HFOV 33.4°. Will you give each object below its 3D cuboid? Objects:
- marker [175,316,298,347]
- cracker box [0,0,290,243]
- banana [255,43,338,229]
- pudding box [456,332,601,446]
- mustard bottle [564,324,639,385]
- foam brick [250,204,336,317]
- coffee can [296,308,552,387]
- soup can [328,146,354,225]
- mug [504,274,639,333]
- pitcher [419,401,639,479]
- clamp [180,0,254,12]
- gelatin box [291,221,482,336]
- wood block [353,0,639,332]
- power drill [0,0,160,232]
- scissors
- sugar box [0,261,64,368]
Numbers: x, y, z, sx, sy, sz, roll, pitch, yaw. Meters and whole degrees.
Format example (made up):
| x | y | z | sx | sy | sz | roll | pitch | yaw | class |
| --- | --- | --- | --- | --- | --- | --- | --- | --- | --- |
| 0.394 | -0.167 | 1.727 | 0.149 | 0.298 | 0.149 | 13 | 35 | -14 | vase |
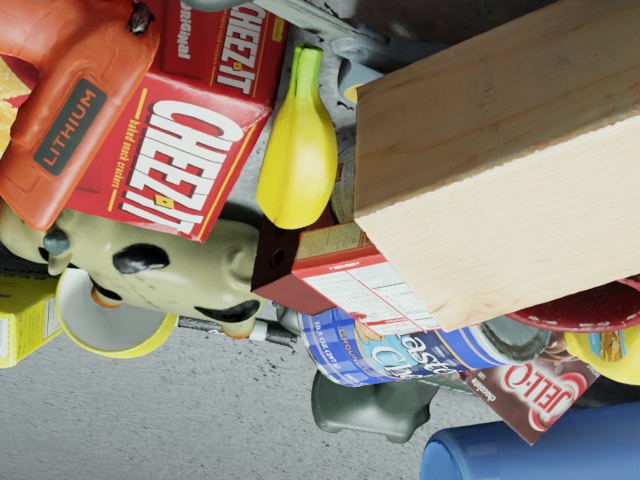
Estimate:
| x | y | z | sx | sy | sz | roll | pitch | yaw | class |
| --- | --- | --- | --- | --- | --- | --- | --- | --- | --- |
| -0.079 | 0.075 | 0.935 | 0.121 | 0.020 | 0.020 | 11 | 155 | -4 | marker |
| -0.141 | -0.079 | 0.559 | 0.213 | 0.072 | 0.164 | 15 | 153 | -12 | cracker box |
| -0.010 | -0.038 | 0.548 | 0.037 | 0.069 | 0.198 | 17 | 172 | -3 | banana |
| 0.155 | 0.091 | 0.796 | 0.113 | 0.090 | 0.039 | 43 | -179 | -37 | pudding box |
| 0.208 | 0.039 | 0.668 | 0.058 | 0.096 | 0.192 | 13 | 155 | -13 | mustard bottle |
| -0.004 | 0.001 | 0.682 | 0.051 | 0.078 | 0.053 | 24 | 149 | -29 | foam brick |
| 0.069 | 0.040 | 0.709 | 0.141 | 0.103 | 0.102 | -15 | 146 | 42 | coffee can |
| 0.062 | -0.032 | 0.599 | 0.102 | 0.068 | 0.068 | -14 | 147 | 41 | soup can |
| 0.155 | -0.003 | 0.613 | 0.093 | 0.081 | 0.117 | 22 | 153 | -27 | mug |
| 0.211 | 0.206 | 0.927 | 0.242 | 0.145 | 0.149 | -1 | 147 | -17 | pitcher |
| 0.056 | -0.128 | 0.377 | 0.209 | 0.036 | 0.165 | 11 | 133 | -31 | clamp |
| 0.040 | 0.021 | 0.601 | 0.073 | 0.030 | 0.089 | -12 | 143 | 39 | gelatin box |
| 0.126 | -0.047 | 0.451 | 0.206 | 0.090 | 0.090 | -20 | 133 | 24 | wood block |
| -0.176 | -0.082 | 0.439 | 0.187 | 0.057 | 0.184 | 32 | 106 | -18 | power drill |
| 0.007 | -0.088 | 0.500 | 0.201 | 0.016 | 0.096 | 8 | 170 | -39 | scissors |
| -0.245 | 0.052 | 0.811 | 0.093 | 0.048 | 0.176 | 6 | -169 | 3 | sugar box |
